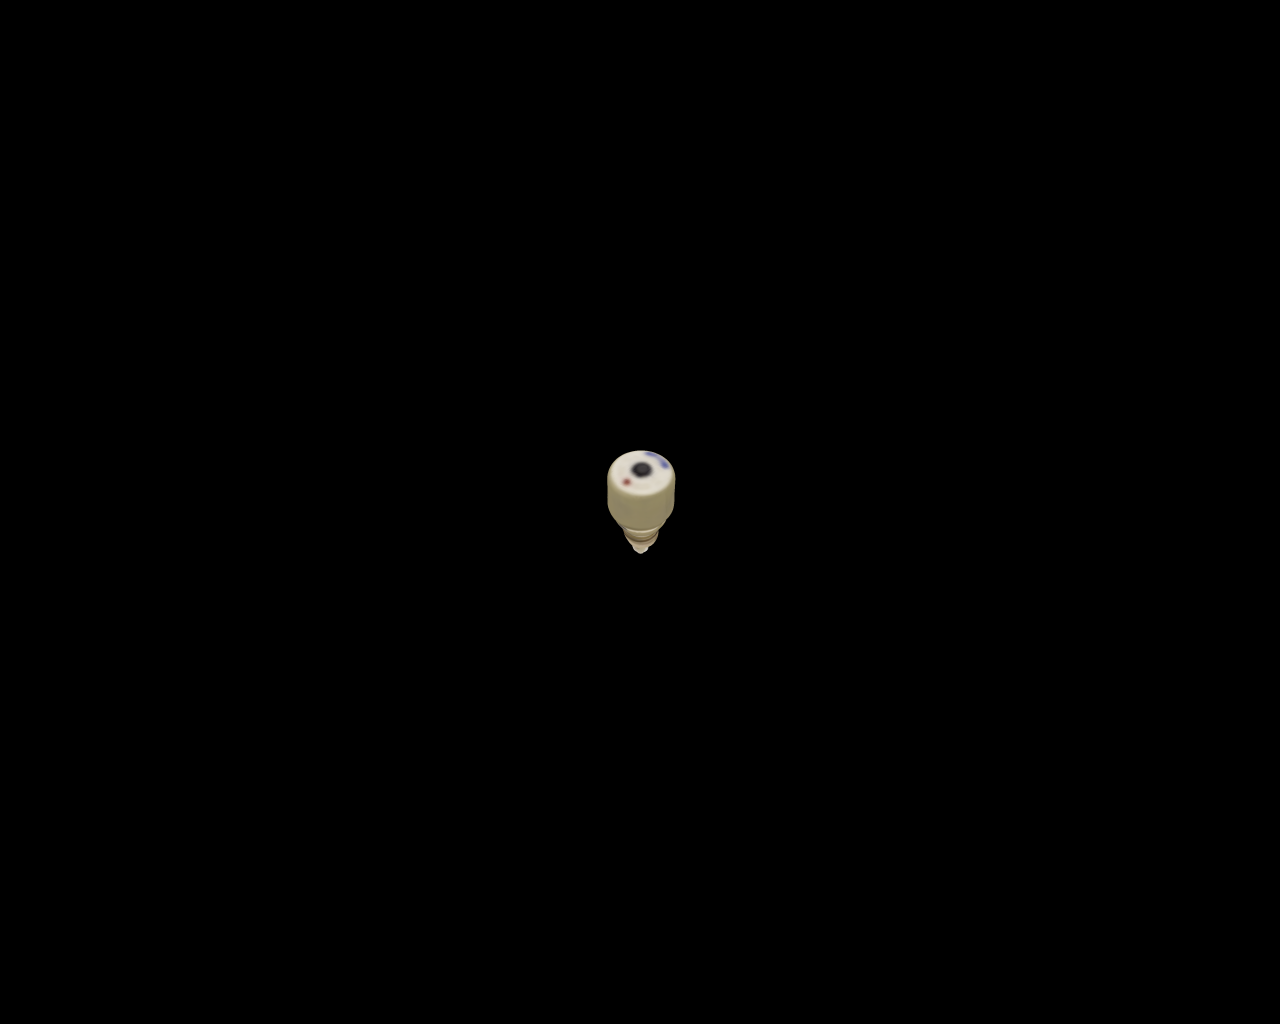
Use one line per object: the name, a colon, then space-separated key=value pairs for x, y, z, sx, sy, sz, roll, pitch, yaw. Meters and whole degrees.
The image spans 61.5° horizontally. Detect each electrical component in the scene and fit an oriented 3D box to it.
electrical component: x=0.001 y=-0.003 z=0.650 sx=0.040 sy=0.040 sz=0.078 roll=0 pitch=-40 yaw=0
